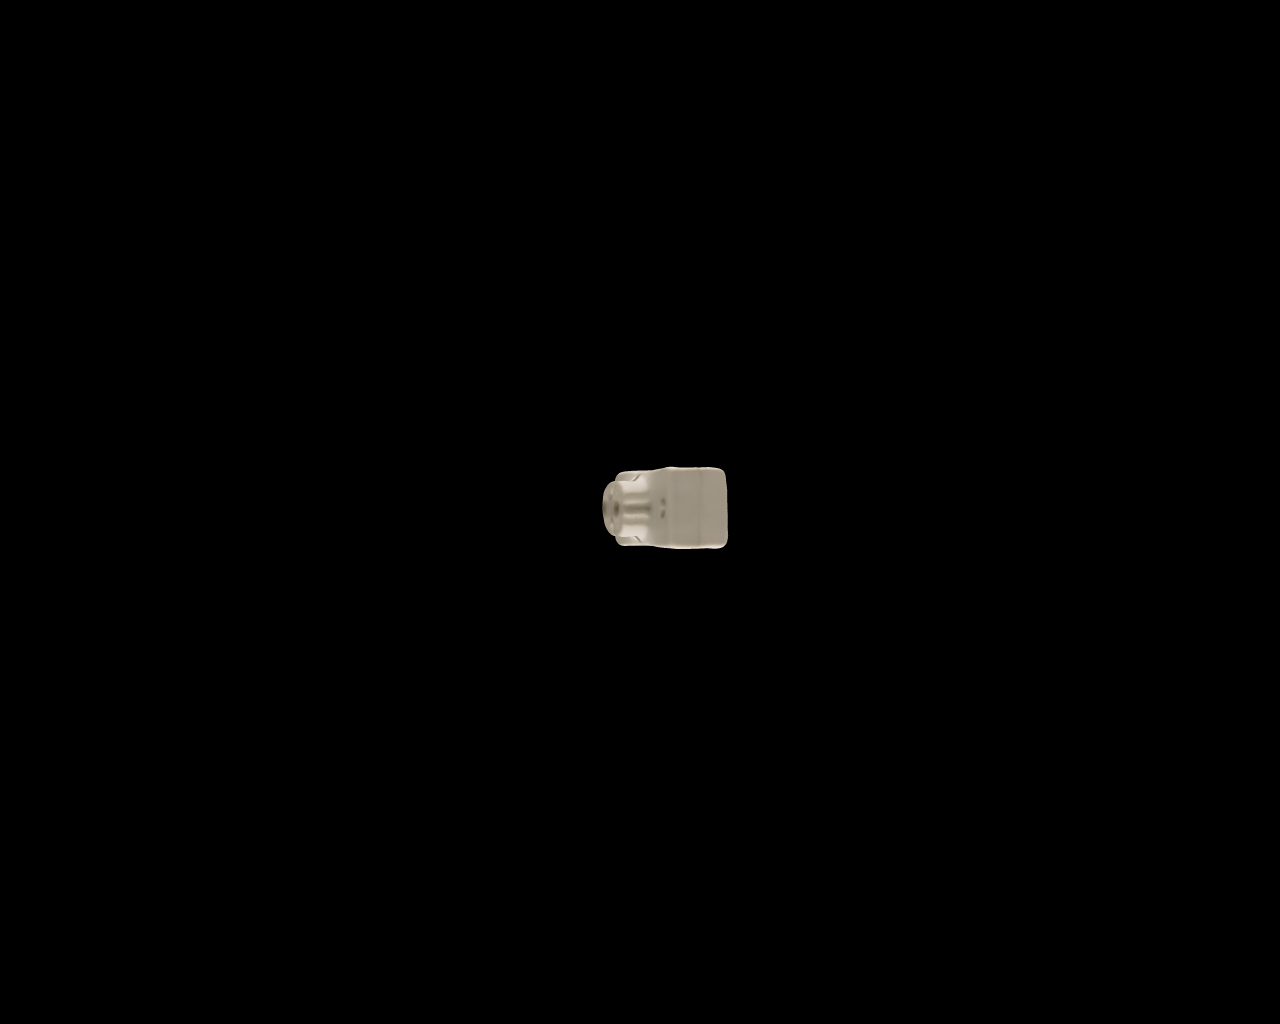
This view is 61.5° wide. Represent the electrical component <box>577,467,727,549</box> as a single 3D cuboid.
[{"bbox_3d":[0.001,-0.003,0.650,0.076,0.047,0.083,0,0,-24],"label":"electrical component"}]
